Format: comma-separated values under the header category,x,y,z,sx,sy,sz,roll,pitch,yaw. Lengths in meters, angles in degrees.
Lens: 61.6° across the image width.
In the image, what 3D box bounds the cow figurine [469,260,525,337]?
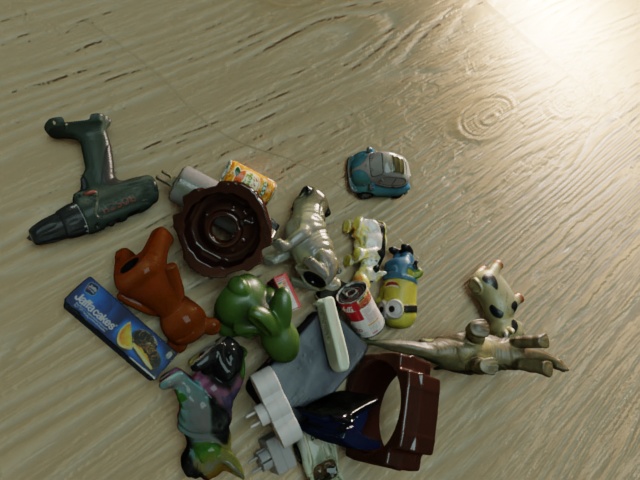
category,x,y,z,sx,sy,sz,roll,pitch,yaw
cow figurine,0.420,0.160,1.268,0.127,0.085,0.195,-33,93,-35

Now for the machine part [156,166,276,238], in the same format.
category,x,y,z,sx,sy,sz,roll,pitch,yaw
machine part,-0.193,-0.069,1.015,0.243,0.079,0.079,27,66,-6

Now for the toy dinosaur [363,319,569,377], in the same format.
category,x,y,z,sx,sy,sz,roll,pitch,yaw
toy dinosaur,0.306,0.236,1.125,0.471,0.198,0.105,13,69,-13

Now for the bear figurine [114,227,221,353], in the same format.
category,x,y,z,sx,sy,sz,roll,pitch,yaw
bear figurine,-0.268,0.095,0.954,0.195,0.120,0.132,52,13,-33

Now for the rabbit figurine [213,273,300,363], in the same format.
category,x,y,z,sx,sy,sz,roll,pitch,yaw
rabbit figurine,-0.095,0.139,0.969,0.170,0.159,0.121,43,56,14

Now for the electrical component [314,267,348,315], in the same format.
category,x,y,z,sx,sy,sz,roll,pitch,yaw
electrical component,0.024,0.106,1.116,0.078,0.045,0.102,28,66,-14

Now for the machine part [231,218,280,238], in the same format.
category,x,y,z,sx,sy,sz,roll,pitch,yaw
machine part,-0.143,-0.005,1.073,0.084,0.039,0.139,48,60,-12

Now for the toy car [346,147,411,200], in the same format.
category,x,y,z,sx,sy,sz,roll,pitch,yaw
toy car,0.147,-0.151,1.216,0.161,0.103,0.109,6,74,-22

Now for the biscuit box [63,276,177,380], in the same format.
category,x,y,z,sx,sy,sz,roll,pitch,yaw
biscuit box,-0.342,0.153,0.919,0.202,0.063,0.059,44,61,-9

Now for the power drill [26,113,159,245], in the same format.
category,x,y,z,sx,sy,sz,roll,pitch,yaw
power drill,-0.418,-0.113,0.949,0.232,0.086,0.207,-18,80,-30

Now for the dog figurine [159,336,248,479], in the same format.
category,x,y,z,sx,sy,sz,roll,pitch,yaw
dog figurine,-0.176,0.300,0.932,0.191,0.108,0.219,-32,94,-24

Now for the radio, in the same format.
category,x,y,z,sx,sy,sz,roll,pitch,yaw
radio,-0.025,0.247,1.039,0.131,0.073,0.229,48,60,-5

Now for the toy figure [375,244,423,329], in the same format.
category,x,y,z,sx,sy,sz,roll,pitch,yaw
toy figure,0.178,0.103,1.171,0.089,0.082,0.180,19,66,-17

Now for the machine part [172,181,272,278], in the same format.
category,x,y,z,sx,sy,sz,roll,pitch,yaw
machine part,-0.170,-0.021,0.957,0.179,0.056,0.179,0,101,-1

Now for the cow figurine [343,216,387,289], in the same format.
category,x,y,z,sx,sy,sz,roll,pitch,yaw
cow figurine,0.106,0.035,1.166,0.098,0.068,0.167,7,74,-30

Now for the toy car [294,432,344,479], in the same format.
category,x,y,z,sx,sy,sz,roll,pitch,yaw
toy car,0.008,0.444,1.006,0.073,0.056,0.201,-14,81,-28

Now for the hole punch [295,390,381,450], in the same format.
category,x,y,z,sx,sy,sz,roll,pitch,yaw
hole punch,0.036,0.325,0.941,0.116,0.142,0.092,-4,92,-44

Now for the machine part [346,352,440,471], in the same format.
category,x,y,z,sx,sy,sz,roll,pitch,yaw
machine part,0.131,0.321,1.016,0.087,0.201,0.201,20,68,-23

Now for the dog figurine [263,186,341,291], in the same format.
category,x,y,z,sx,sy,sz,roll,pitch,yaw
dog figurine,-0.002,-0.006,1.087,0.172,0.121,0.190,41,55,-10
